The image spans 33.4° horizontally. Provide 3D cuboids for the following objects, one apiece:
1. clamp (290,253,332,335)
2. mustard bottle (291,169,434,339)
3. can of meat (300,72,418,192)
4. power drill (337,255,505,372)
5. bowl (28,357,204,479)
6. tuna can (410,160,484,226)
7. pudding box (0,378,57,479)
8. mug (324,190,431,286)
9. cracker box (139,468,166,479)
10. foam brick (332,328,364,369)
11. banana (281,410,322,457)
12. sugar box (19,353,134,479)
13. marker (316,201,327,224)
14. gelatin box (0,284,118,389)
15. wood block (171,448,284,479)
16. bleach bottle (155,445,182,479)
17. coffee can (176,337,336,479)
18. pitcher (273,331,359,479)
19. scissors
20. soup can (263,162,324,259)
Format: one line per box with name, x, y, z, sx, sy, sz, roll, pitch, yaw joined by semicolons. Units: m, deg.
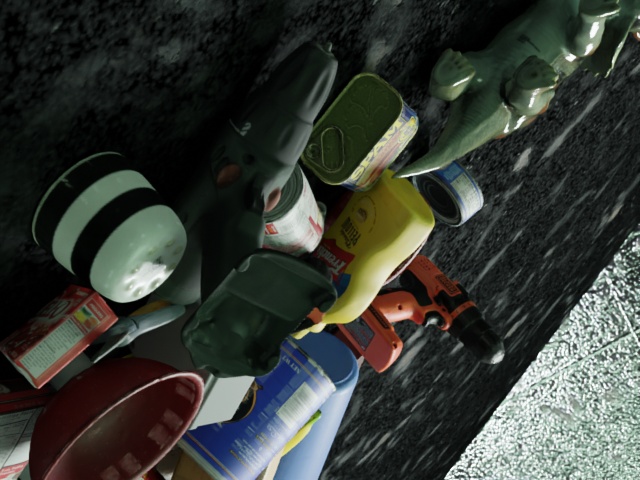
clamp;-0.047;0.058;0.973;0.164;0.036;0.210;-44;-165;-5
mustard bottle;0.028;0.024;1.051;0.058;0.096;0.192;21;116;-37
can of meat;0.039;-0.094;0.973;0.102;0.057;0.083;-51;163;8
power drill;0.127;0.107;1.368;0.187;0.185;0.057;-15;141;-42
bowl;-0.169;0.144;0.832;0.162;0.055;0.162;-38;158;-19
tuna can;0.143;-0.058;1.213;0.033;0.086;0.086;-40;159;-17
pudding box;-0.262;0.160;0.839;0.113;0.039;0.089;-55;158;14
mug;0.066;-0.017;1.131;0.117;0.081;0.093;-40;158;-23
cracker box;-0.243;0.295;1.002;0.213;0.072;0.164;-46;-179;-6
foam brick;0.014;0.164;1.400;0.078;0.051;0.053;-35;156;-34
banana;-0.084;0.243;1.175;0.197;0.037;0.069;-35;160;-9
sugar box;-0.190;0.153;0.964;0.175;0.048;0.093;-27;151;-48
marker;-0.007;0.001;1.106;0.020;0.020;0.121;-39;158;-25
gelatin box;-0.190;0.066;0.765;0.073;0.030;0.089;-42;-163;-17
wood block;-0.087;0.211;1.100;0.090;0.091;0.206;87;23;-72
bleach bottle;-0.188;0.288;1.195;0.102;0.068;0.251;-31;151;-38
coffee can;-0.069;0.160;1.014;0.140;0.103;0.103;-47;160;-13
pitcher;-0.049;0.227;1.289;0.149;0.145;0.243;-71;-178;-55
scissors;-0.163;0.074;0.799;0.096;0.016;0.201;-15;-175;16
soup can;-0.038;-0.028;0.916;0.068;0.068;0.102;-46;160;-8
